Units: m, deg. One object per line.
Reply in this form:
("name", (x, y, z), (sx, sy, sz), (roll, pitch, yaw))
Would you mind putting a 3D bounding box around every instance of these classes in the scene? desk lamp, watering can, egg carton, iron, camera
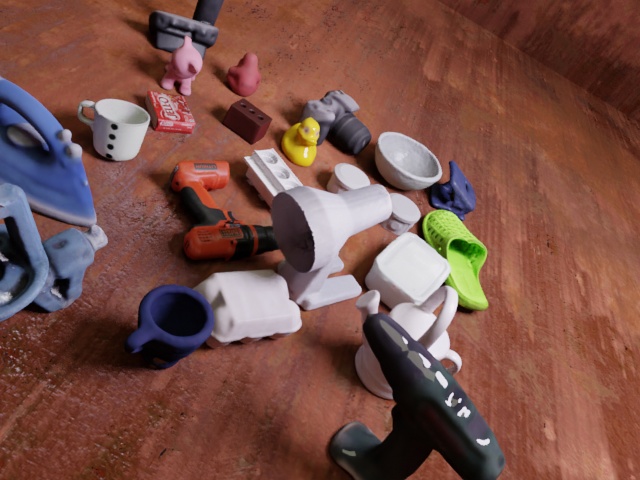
("desk lamp", (0.008, 0.003, 0.876), (0.204, 0.213, 0.117), (-10, 55, -41))
("watering can", (0.130, 0.138, 0.830), (0.173, 0.194, 0.101), (17, 40, -19))
("egg carton", (-0.103, 0.097, 0.814), (0.151, 0.069, 0.107), (-3, 50, -37))
("iron", (-0.404, -0.140, 0.802), (0.258, 0.141, 0.119), (35, 38, 3))
("camera", (0.045, -0.260, 1.279), (0.136, 0.100, 0.143), (44, 39, 15))

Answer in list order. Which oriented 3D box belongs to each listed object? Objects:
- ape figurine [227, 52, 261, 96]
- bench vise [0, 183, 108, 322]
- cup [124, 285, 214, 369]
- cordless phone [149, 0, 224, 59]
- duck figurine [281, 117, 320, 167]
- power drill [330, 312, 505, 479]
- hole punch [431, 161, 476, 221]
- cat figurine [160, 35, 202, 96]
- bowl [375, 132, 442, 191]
("ape figurine", (-0.161, -0.371, 1.262), (0.078, 0.092, 0.076), (14, 42, -22))
("bench vise", (-0.336, 0.003, 0.630), (0.121, 0.219, 0.208), (33, 38, 2))
("cup", (-0.195, 0.122, 0.702), (0.091, 0.095, 0.118), (43, 39, 13))
("cordless phone", (-0.283, -0.501, 1.243), (0.148, 0.185, 0.094), (4, 46, -31))
("duck figurine", (-0.032, -0.216, 1.189), (0.078, 0.086, 0.104), (10, 43, -26))
("power drill", (0.100, 0.224, 0.704), (0.229, 0.208, 0.076), (42, 39, 12))
("hole punch", (0.318, -0.116, 1.320), (0.101, 0.091, 0.108), (25, 38, -10))
("cat figurine", (-0.272, -0.360, 1.153), (0.067, 0.117, 0.127), (15, 41, -21))
("bowl", (0.187, -0.165, 1.296), (0.168, 0.074, 0.167), (19, 40, -17))
